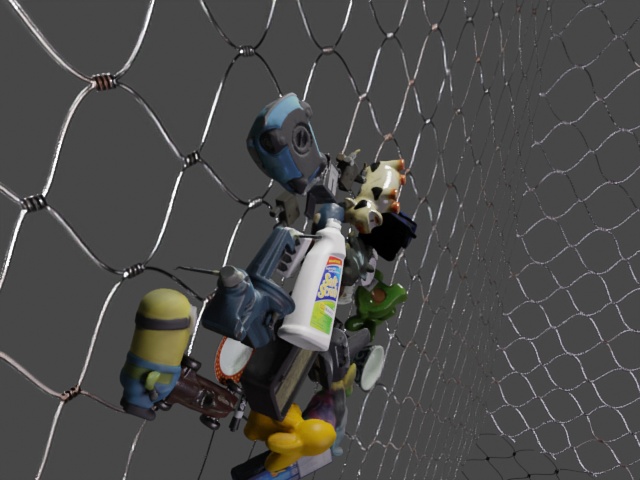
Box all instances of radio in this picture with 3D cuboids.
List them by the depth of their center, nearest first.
[{"bbox_3d":[-0.063,0.220,1.053,0.131,0.073,0.229,80,32,-46],"label":"radio"}]

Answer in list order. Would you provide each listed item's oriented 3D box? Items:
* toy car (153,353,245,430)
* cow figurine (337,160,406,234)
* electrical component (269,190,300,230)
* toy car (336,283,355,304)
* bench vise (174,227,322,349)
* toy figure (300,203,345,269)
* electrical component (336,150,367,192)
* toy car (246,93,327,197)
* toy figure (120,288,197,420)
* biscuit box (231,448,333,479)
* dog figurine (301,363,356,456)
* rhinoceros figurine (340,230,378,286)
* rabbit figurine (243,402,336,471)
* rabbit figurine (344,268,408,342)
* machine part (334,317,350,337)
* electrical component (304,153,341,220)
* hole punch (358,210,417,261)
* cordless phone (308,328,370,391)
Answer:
[{"bbox_3d":[-0.193,0.255,0.882,0.089,0.053,0.202,-55,141,-14],"label":"toy car"},{"bbox_3d":[0.117,-0.097,1.205,0.085,0.127,0.195,69,32,-47],"label":"cow figurine"},{"bbox_3d":[-0.060,-0.058,1.007,0.094,0.021,0.063,-48,141,-39],"label":"electrical component"},{"bbox_3d":[0.022,0.102,1.182,0.201,0.056,0.073,14,92,-60],"label":"toy car"},{"bbox_3d":[-0.102,0.064,0.892,0.240,0.129,0.223,-62,146,-29],"label":"bench vise"},{"bbox_3d":[0.000,-0.002,1.096,0.154,0.064,0.058,-62,-175,-12],"label":"toy figure"},{"bbox_3d":[0.063,-0.147,1.145,0.078,0.045,0.102,-64,148,-19],"label":"electrical component"},{"bbox_3d":[-0.063,-0.151,0.875,0.109,0.103,0.161,-52,133,-34],"label":"toy car"},{"bbox_3d":[-0.234,0.159,0.765,0.089,0.082,0.180,32,78,-61],"label":"toy figure"},{"bbox_3d":[-0.077,0.458,1.094,0.203,0.063,0.059,-18,106,-22],"label":"biscuit box"},{"bbox_3d":[0.012,0.383,1.257,0.191,0.109,0.219,25,78,-57],"label":"dog figurine"},{"bbox_3d":[0.073,0.042,1.168,0.112,0.073,0.190,56,23,-2],"label":"rhinoceros figurine"},{"bbox_3d":[-0.056,0.373,1.068,0.162,0.173,0.121,-36,137,-53],"label":"rabbit figurine"},{"bbox_3d":[0.142,0.181,1.368,0.159,0.121,0.170,-57,161,-21],"label":"rabbit figurine"},{"bbox_3d":[0.041,0.236,1.298,0.138,0.039,0.084,49,56,-53],"label":"machine part"},{"bbox_3d":[0.001,-0.099,1.037,0.074,0.048,0.119,50,43,-54],"label":"electrical component"},{"bbox_3d":[0.170,-0.029,1.291,0.092,0.142,0.115,-28,151,-49],"label":"hole punch"},{"bbox_3d":[0.050,0.236,1.221,0.184,0.089,0.146,-31,130,-31],"label":"cordless phone"}]
